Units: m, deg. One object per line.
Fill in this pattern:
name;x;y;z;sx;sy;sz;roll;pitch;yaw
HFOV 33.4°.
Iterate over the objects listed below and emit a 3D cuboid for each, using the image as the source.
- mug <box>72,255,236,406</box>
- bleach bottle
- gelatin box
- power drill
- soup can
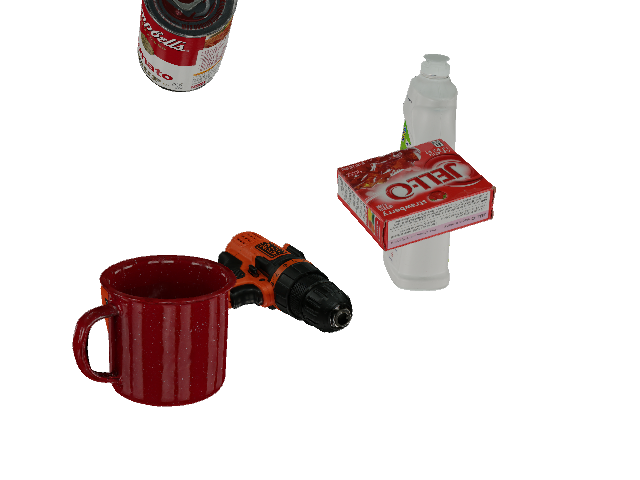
mug;-0.115;0.065;0.736;0.117;0.081;0.093;-12;23;-39
bleach bottle;0.116;-0.077;1.176;0.068;0.251;0.102;0;25;-10
gelatin box;0.066;-0.034;0.747;0.089;0.030;0.073;-17;39;-18
power drill;-0.087;0.057;0.952;0.187;0.057;0.185;-17;25;-28
soup can;-0.103;-0.162;0.806;0.068;0.068;0.102;0;-16;-12
